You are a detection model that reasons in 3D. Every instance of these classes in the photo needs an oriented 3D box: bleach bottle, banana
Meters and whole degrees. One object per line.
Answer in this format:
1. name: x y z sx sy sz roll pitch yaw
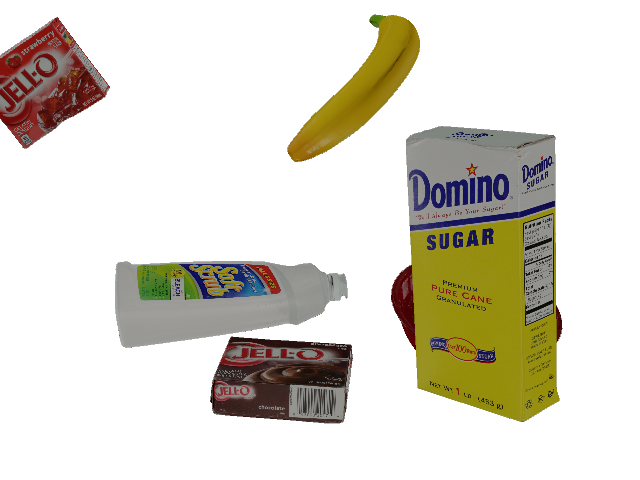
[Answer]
1. bleach bottle: -0.097 0.059 1.179 0.250 0.068 0.102 -6 36 -6
2. banana: 0.040 -0.135 0.906 0.070 0.037 0.197 -16 32 45

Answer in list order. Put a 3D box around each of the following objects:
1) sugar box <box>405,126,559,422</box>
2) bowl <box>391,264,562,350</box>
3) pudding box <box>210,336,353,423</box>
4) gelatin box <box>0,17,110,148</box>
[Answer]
1. sugar box: 0.103 0.019 0.683 0.048 0.176 0.094 -20 21 -40
2. bowl: 0.142 0.082 1.008 0.162 0.055 0.162 6 34 -4
3. pudding box: -0.031 0.118 0.915 0.113 0.039 0.090 5 19 3
4. gelatin box: -0.233 -0.130 0.888 0.089 0.073 0.030 -30 22 12
